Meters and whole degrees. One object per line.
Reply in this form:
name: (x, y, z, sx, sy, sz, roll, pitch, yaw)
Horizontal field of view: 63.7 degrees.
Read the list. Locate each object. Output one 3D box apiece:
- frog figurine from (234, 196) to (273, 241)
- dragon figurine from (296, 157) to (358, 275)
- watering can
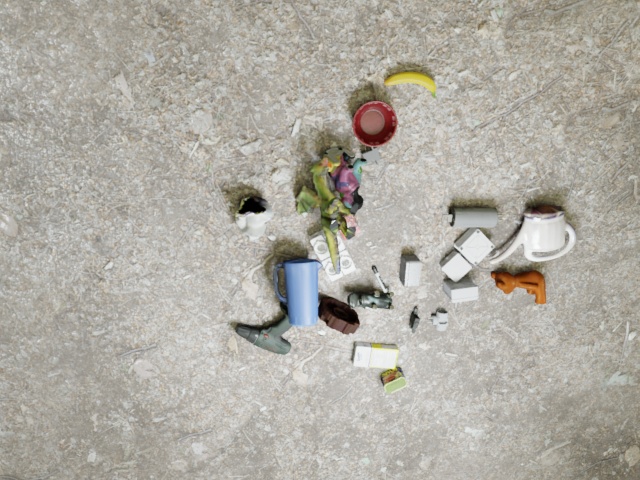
frog figurine: (-0.237, -0.078, 1.872, 0.138, 0.125, 0.156, -23, 145, -7)
dragon figurine: (0.006, -0.092, 1.832, 0.123, 0.246, 0.402, -17, 126, -38)
watering can: (0.819, -0.018, 1.977, 0.348, 0.105, 0.221, -9, 107, -4)
